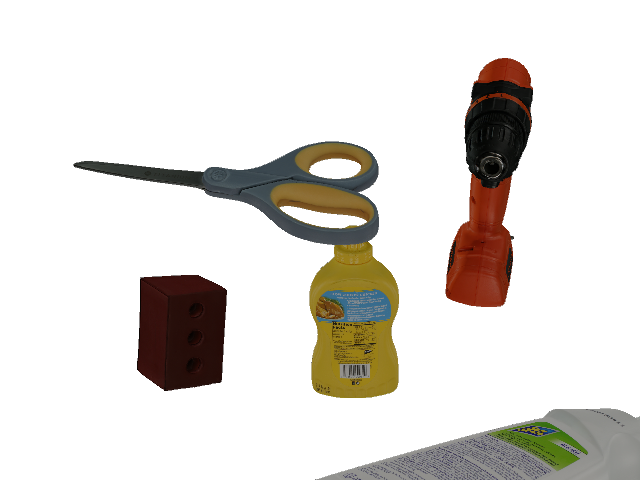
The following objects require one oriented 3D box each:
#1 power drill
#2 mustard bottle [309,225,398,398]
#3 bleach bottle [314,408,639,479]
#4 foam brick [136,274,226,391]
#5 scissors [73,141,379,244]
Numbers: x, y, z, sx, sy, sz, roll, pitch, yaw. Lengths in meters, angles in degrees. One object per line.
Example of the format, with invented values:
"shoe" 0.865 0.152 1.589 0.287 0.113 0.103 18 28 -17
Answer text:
"power drill" 0.142 -0.040 0.894 0.057 0.188 0.184 10 32 10
"mustard bottle" 0.036 0.075 1.149 0.096 0.192 0.058 0 24 3
"bleach bottle" 0.112 0.144 0.596 0.250 0.068 0.103 -10 21 -31
"foam brick" -0.109 0.070 0.835 0.052 0.078 0.051 -4 14 -34
"scissors" -0.050 -0.047 0.693 0.202 0.016 0.096 19 46 18
